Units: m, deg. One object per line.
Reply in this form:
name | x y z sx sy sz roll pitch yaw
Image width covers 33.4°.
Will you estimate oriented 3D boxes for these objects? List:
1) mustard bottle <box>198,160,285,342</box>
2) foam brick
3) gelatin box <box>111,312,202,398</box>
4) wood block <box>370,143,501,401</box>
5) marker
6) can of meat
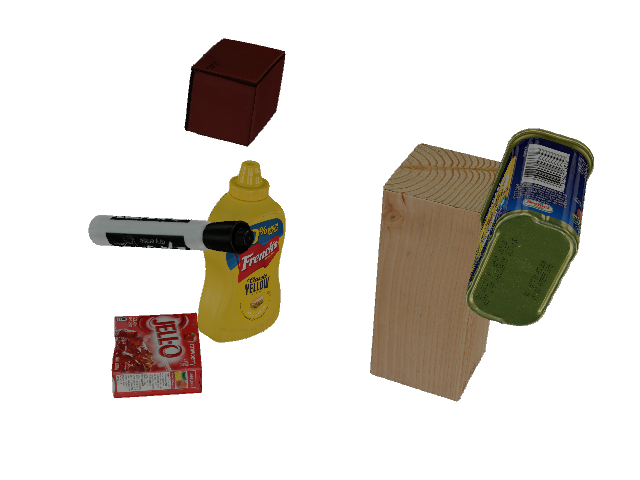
mustard bottle | -0.080 0.008 1.118 0.096 0.192 0.058 -18 34 -40
foam brick | -0.064 -0.114 0.810 0.053 0.051 0.078 15 30 9
gelatin box | -0.138 0.095 0.905 0.073 0.030 0.089 -2 28 -7
wood block | 0.106 0.030 0.962 0.091 0.206 0.090 16 37 20
marker | -0.088 -0.004 0.623 0.121 0.020 0.020 3 2 36
can of meat | 0.134 -0.006 0.689 0.057 0.102 0.083 18 45 4
